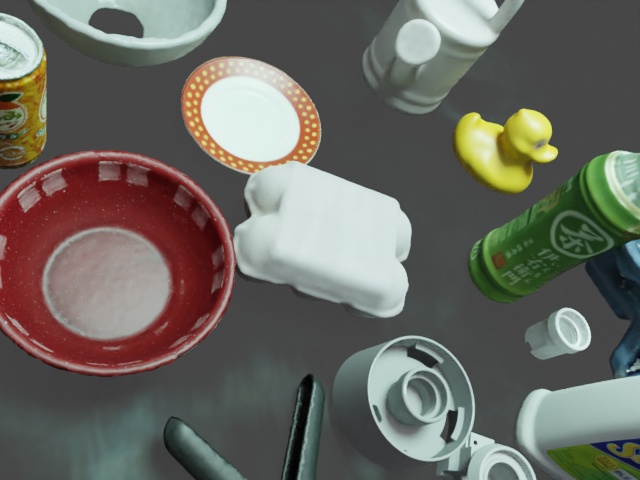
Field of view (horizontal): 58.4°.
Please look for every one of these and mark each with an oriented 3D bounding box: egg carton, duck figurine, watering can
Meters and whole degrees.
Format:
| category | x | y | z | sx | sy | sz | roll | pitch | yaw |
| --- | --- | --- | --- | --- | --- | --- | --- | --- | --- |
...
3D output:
| category | x | y | z | sx | sy | sz | roll | pitch | yaw |
| --- | --- | --- | --- | --- | --- | --- | --- | --- | --- |
| egg carton | 0.004 | 0.002 | 0.466 | 0.150 | 0.069 | 0.107 | 18 | 59 | -16 |
| duck figurine | 0.198 | -0.105 | 0.601 | 0.104 | 0.086 | 0.078 | 36 | 56 | -4 |
| watering can | 0.124 | -0.213 | 0.556 | 0.101 | 0.193 | 0.173 | 23 | 57 | -12 |

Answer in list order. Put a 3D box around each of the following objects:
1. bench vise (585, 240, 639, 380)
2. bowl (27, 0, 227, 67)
| category | x | y | z | sx | sy | sz | roll | pitch | yaw |
| --- | --- | --- | --- | --- | --- | --- | --- | --- | --- |
| bench vise | 0.362 | 0.046 | 0.520 | 0.122 | 0.219 | 0.207 | -17 | 73 | -31 |
| bowl | -0.168 | -0.206 | 0.487 | 0.168 | 0.074 | 0.167 | 11 | 61 | -20 |
